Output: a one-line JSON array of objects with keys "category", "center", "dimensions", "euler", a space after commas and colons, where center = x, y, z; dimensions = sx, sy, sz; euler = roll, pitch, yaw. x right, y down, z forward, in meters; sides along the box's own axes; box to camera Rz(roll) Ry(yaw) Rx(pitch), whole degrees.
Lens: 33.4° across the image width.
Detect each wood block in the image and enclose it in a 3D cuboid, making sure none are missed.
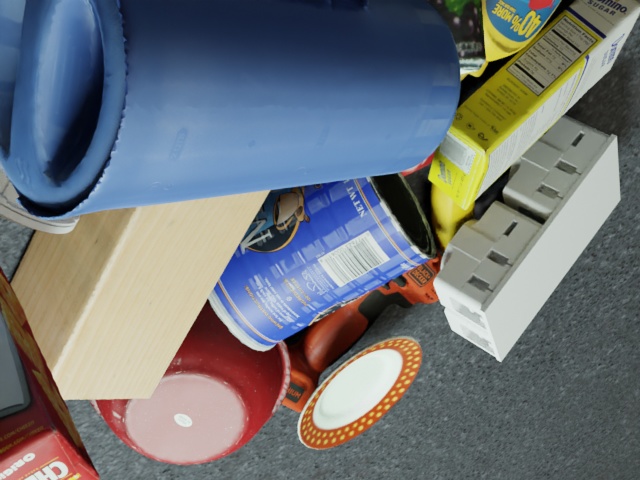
[{"category": "wood block", "center": [-0.120, -0.001, 0.691], "dimensions": [0.090, 0.090, 0.206], "euler": [7, 124, -43]}]

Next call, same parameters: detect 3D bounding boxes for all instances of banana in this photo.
[{"category": "banana", "center": [0.122, -0.032, 0.894], "dimensions": [0.069, 0.037, 0.198], "euler": [-22, 139, -20]}]

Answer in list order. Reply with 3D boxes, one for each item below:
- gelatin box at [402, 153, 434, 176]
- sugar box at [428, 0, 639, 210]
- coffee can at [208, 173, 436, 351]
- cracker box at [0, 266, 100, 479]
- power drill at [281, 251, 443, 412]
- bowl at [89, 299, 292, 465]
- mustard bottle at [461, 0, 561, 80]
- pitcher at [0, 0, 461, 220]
[{"category": "gelatin box", "center": [0.065, -0.089, 0.796], "dimensions": [0.073, 0.030, 0.089], "euler": [-26, 141, -13]}, {"category": "sugar box", "center": [0.157, -0.109, 0.791], "dimensions": [0.176, 0.048, 0.093], "euler": [-45, 166, -17]}, {"category": "coffee can", "center": [-0.005, 0.001, 0.746], "dimensions": [0.140, 0.103, 0.102], "euler": [-30, 145, 16]}, {"category": "cracker box", "center": [-0.238, 0.079, 0.577], "dimensions": [0.164, 0.214, 0.072], "euler": [-30, 144, -9]}, {"category": "power drill", "center": [0.011, 0.049, 0.872], "dimensions": [0.188, 0.057, 0.184], "euler": [-42, 143, 5]}, {"category": "bowl", "center": [-0.100, 0.117, 0.805], "dimensions": [0.162, 0.055, 0.162], "euler": [-2, 123, -4]}, {"category": "mustard bottle", "center": [0.133, -0.184, 0.721], "dimensions": [0.096, 0.058, 0.192], "euler": [11, 118, -50]}, {"category": "pitcher", "center": [-0.036, -0.090, 0.539], "dimensions": [0.242, 0.149, 0.145], "euler": [-7, 96, -44]}]
